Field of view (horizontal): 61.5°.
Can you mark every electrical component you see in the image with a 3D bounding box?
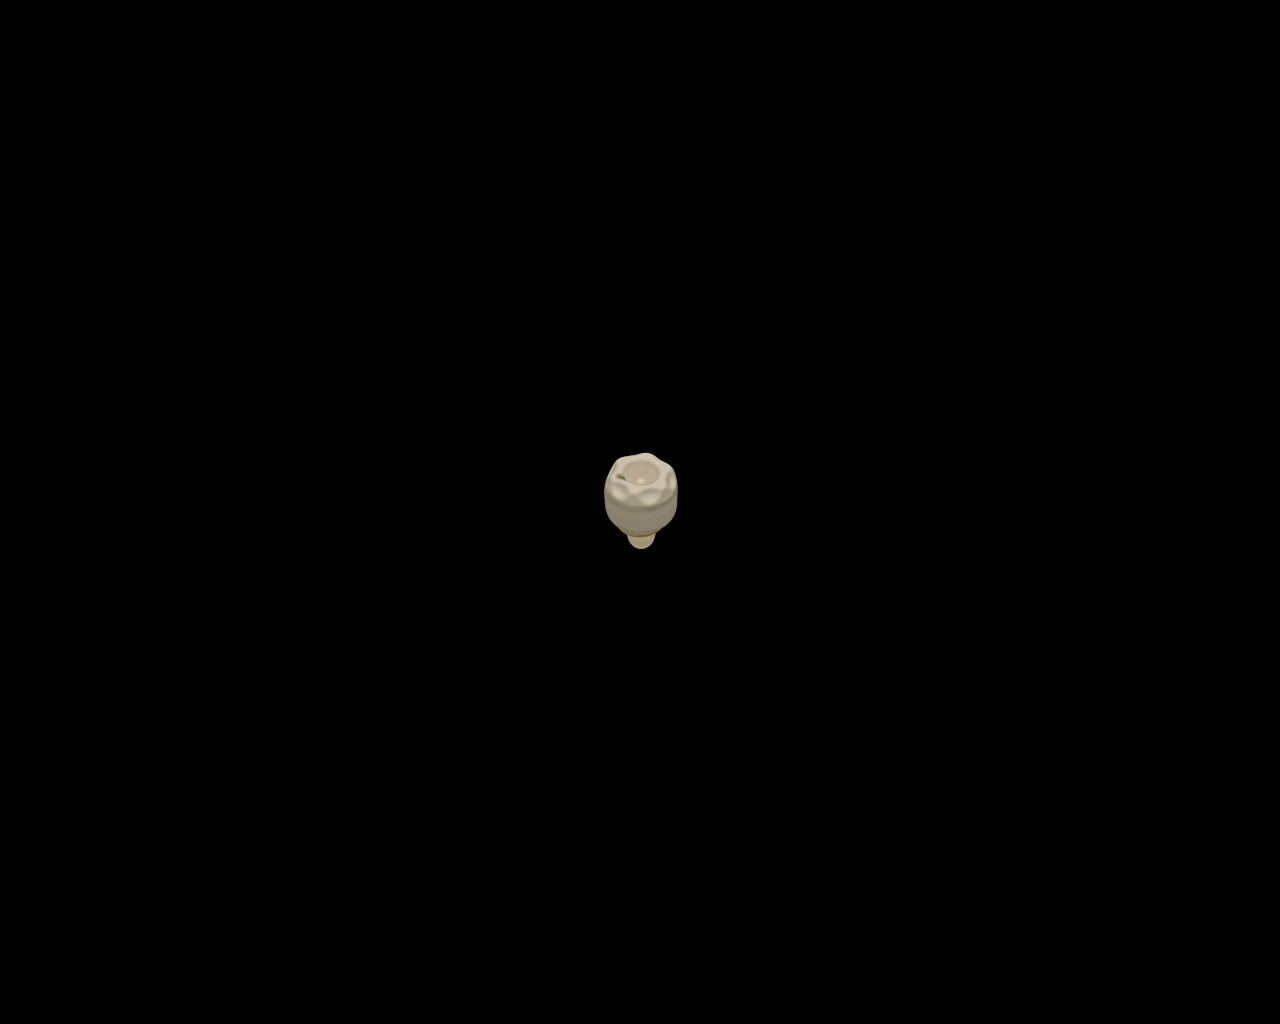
[{"bbox_3d":[0.001,-0.003,0.650,0.043,0.062,0.043,0,45,0],"label":"electrical component"}]
